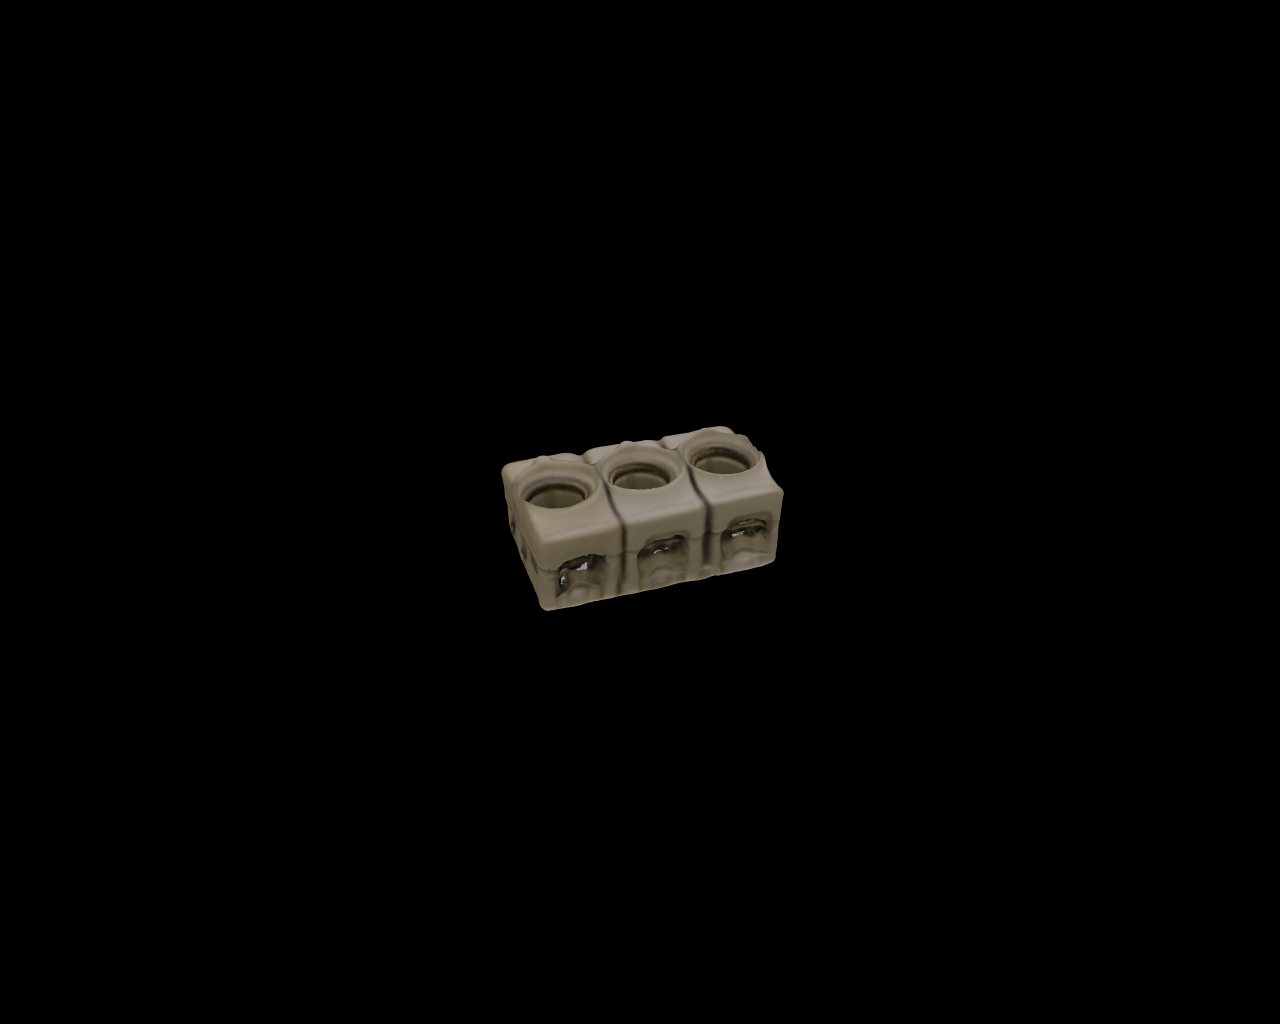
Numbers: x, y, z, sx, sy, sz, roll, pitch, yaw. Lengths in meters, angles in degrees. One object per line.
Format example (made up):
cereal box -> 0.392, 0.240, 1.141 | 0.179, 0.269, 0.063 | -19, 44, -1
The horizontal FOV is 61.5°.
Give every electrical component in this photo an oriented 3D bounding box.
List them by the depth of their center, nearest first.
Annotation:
electrical component -> 0.001, -0.003, 0.650 | 0.150, 0.061, 0.090 | -11, 36, -16
